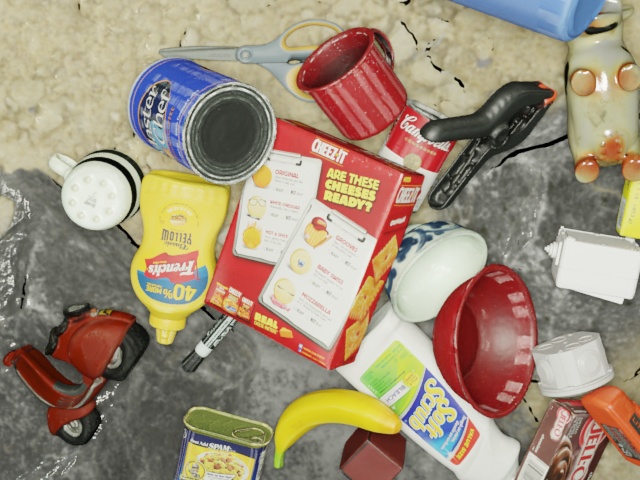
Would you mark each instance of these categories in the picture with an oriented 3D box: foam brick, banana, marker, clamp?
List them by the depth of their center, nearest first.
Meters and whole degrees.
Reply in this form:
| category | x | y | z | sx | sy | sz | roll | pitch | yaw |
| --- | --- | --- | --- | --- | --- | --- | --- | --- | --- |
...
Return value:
| category | x | y | z | sx | sy | sz | roll | pitch | yaw |
| --- | --- | --- | --- | --- | --- | --- | --- | --- | --- |
| clamp | 0.169 | -0.102 | 1.092 | 0.171 | 0.120 | 0.039 | -27 | 57 | -21 |
| banana | 0.010 | 0.198 | 1.179 | 0.198 | 0.037 | 0.069 | -27 | 84 | 42 |
| foam brick | 0.059 | 0.240 | 1.192 | 0.051 | 0.078 | 0.053 | 39 | 106 | -3 |
| marker | -0.117 | 0.106 | 1.215 | 0.020 | 0.020 | 0.121 | 40 | 105 | -3 |

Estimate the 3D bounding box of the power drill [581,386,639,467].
| category | x | y | z | sx | sy | sz | roll | pitch | yaw |
| --- | --- | --- | --- | --- | --- | --- | --- | --- | --- |
| power drill | 0.358 | 0.128 | 1.098 | 0.187 | 0.057 | 0.184 | -42 | 102 | -13 |

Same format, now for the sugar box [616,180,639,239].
| category | x | y | z | sx | sy | sz | roll | pitch | yaw |
| --- | --- | --- | --- | --- | --- | --- | --- | --- | --- |
| sugar box | 0.403 | -0.035 | 1.100 | 0.176 | 0.048 | 0.093 | 10 | 104 | 6 |

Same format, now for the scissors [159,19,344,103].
| category | x | y | z | sx | sy | sz | roll | pitch | yaw |
| --- | --- | --- | --- | --- | --- | --- | --- | --- | --- |
| scissors | -0.067 | -0.181 | 1.144 | 0.202 | 0.016 | 0.096 | -12 | 101 | 10 |

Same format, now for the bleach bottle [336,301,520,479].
| category | x | y | z | sx | sy | sz | roll | pitch | yaw |
| --- | --- | --- | --- | --- | --- | --- | --- | --- | --- |
| bleach bottle | 0.138 | 0.185 | 1.178 | 0.251 | 0.068 | 0.103 | 42 | 107 | -5 |

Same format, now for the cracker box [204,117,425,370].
| category | x | y | z | sx | sy | sz | roll | pitch | yaw |
| --- | --- | --- | --- | --- | --- | --- | --- | --- | --- |
| cracker box | -0.007 | 0.001 | 1.098 | 0.164 | 0.072 | 0.214 | 26 | 103 | 24 |

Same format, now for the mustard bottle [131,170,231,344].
| category | x | y | z | sx | sy | sz | roll | pitch | yaw |
| --- | --- | --- | --- | --- | --- | --- | --- | --- | --- |
| mustard bottle | -0.159 | 0.024 | 1.182 | 0.096 | 0.058 | 0.192 | 10 | 104 | -1 |

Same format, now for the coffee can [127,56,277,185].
| category | x | y | z | sx | sy | sz | roll | pitch | yaw |
| --- | --- | --- | --- | --- | --- | --- | --- | --- | --- |
| coffee can | -0.122 | -0.124 | 1.084 | 0.102 | 0.140 | 0.103 | -13 | 115 | -29 |

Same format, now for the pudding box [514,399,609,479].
| category | x | y | z | sx | sy | sz | roll | pitch | yaw |
| --- | --- | --- | --- | --- | --- | --- | --- | --- | --- |
| pudding box | 0.268 | 0.228 | 1.158 | 0.089 | 0.039 | 0.113 | 8 | 111 | -40 |

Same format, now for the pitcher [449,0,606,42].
| category | x | y | z | sx | sy | sz | roll | pitch | yaw |
| --- | --- | --- | --- | --- | --- | --- | --- | --- | --- |
| pitcher | 0.155 | -0.286 | 0.998 | 0.243 | 0.144 | 0.149 | 29 | 106 | 23 |

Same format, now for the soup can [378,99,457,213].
| category | x | y | z | sx | sy | sz | roll | pitch | yaw |
| --- | --- | --- | --- | --- | --- | --- | --- | --- | --- |
| soup can | 0.096 | -0.088 | 1.117 | 0.068 | 0.068 | 0.102 | 29 | 106 | 0 |

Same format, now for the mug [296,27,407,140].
| category | x | y | z | sx | sy | sz | roll | pitch | yaw |
| --- | --- | --- | --- | --- | --- | --- | --- | --- | --- |
| mug | 0.041 | -0.165 | 1.096 | 0.093 | 0.117 | 0.081 | -2 | 138 | 45 |

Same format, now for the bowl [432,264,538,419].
| category | x | y | z | sx | sy | sz | roll | pitch | yaw |
| --- | --- | --- | --- | --- | --- | --- | --- | --- | --- |
| bowl | 0.167 | 0.106 | 1.128 | 0.055 | 0.161 | 0.162 | -2 | 105 | 41 |

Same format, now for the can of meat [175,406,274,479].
| category | x | y | z | sx | sy | sz | roll | pitch | yaw |
| --- | --- | --- | --- | --- | --- | --- | --- | --- | --- |
| can of meat | -0.112 | 0.249 | 1.228 | 0.102 | 0.057 | 0.084 | 14 | 106 | 4 |
